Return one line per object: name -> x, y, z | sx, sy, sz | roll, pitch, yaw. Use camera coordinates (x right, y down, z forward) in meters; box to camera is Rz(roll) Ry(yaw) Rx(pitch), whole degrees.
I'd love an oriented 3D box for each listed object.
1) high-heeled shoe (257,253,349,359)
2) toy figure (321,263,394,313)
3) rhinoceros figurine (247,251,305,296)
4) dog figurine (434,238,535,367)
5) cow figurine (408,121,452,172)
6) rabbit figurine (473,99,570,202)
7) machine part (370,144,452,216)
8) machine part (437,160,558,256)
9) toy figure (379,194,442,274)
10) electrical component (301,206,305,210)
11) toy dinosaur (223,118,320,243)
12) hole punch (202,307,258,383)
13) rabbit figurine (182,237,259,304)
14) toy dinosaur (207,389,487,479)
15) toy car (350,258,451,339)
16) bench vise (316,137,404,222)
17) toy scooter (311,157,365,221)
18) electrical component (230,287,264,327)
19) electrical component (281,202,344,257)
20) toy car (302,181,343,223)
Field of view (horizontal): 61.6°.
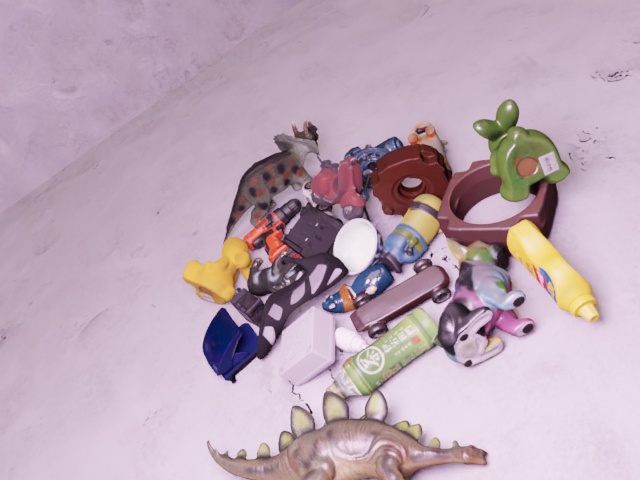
high-heeled shoe -> -0.038, 0.140, 1.111 | 0.086, 0.145, 0.248 | -137, 64, -81
toy figure -> 0.075, 0.105, 1.085 | 0.154, 0.058, 0.064 | -34, -7, 8
rhinoceros figurine -> -0.087, 0.087, 1.217 | 0.190, 0.073, 0.112 | -8, 43, 32
dog figurine -> 0.259, 0.088, 0.929 | 0.191, 0.108, 0.219 | -33, 32, 6
cow figurine -> 0.259, -0.202, 1.257 | 0.085, 0.127, 0.195 | -21, 52, 18
rabbit figurine -> 0.346, -0.167, 0.987 | 0.121, 0.159, 0.170 | -36, 20, 14
machine part -> 0.197, -0.121, 1.155 | 0.179, 0.179, 0.056 | -18, 40, 21
machine part -> 0.347, -0.065, 1.047 | 0.201, 0.087, 0.201 | 0, 47, 37
toy figure -> 0.193, -0.016, 1.104 | 0.180, 0.089, 0.082 | -45, 46, -17
electrical component -> -0.022, -0.042, 1.319 | 0.021, 0.063, 0.094 | -30, 38, 6
toy dinosaur -> -0.135, -0.160, 1.433 | 0.405, 0.192, 0.131 | -38, 34, -8
hole punch -> -0.199, 0.220, 1.144 | 0.116, 0.092, 0.142 | -44, 41, -7
rabbit figurine -> -0.228, 0.062, 1.315 | 0.163, 0.121, 0.173 | 3, 49, 34
toy dinosaur -> 0.016, 0.341, 0.835 | 0.472, 0.104, 0.199 | -12, 34, 14
toy car -> 0.153, 0.113, 1.021 | 0.202, 0.053, 0.089 | -32, 55, 4
bench vise -> 0.100, -0.156, 1.314 | 0.224, 0.128, 0.241 | -16, 36, 28
toy scooter -> 0.043, -0.131, 1.198 | 0.075, 0.135, 0.184 | -10, 27, -31
electrical component -> -0.162, 0.147, 1.206 | 0.119, 0.074, 0.048 | 23, 63, 45
electrical component -> -0.002, -0.004, 1.210 | 0.134, 0.058, 0.115 | 32, 85, 6
toy car -> 0.002, -0.082, 1.337 | 0.056, 0.073, 0.202 | -31, 36, 3
